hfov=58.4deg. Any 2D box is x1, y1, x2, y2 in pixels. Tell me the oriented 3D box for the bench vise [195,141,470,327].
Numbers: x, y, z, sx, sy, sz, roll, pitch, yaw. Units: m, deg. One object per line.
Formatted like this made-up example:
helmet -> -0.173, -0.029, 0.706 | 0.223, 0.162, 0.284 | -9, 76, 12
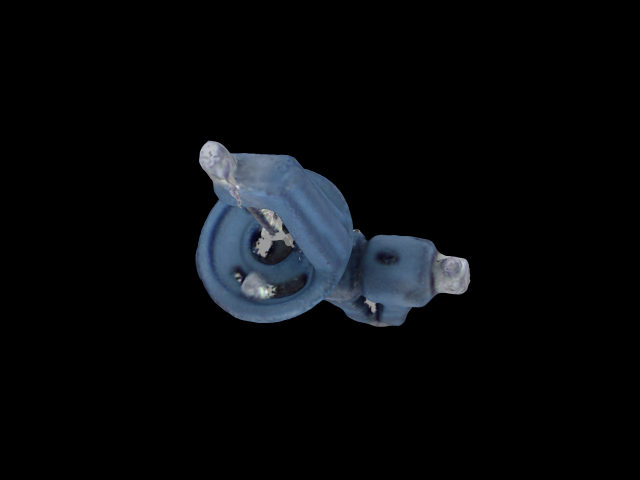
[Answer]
bench vise -> 0.002, -0.010, 0.404 | 0.207, 0.220, 0.121 | -7, 70, -2
